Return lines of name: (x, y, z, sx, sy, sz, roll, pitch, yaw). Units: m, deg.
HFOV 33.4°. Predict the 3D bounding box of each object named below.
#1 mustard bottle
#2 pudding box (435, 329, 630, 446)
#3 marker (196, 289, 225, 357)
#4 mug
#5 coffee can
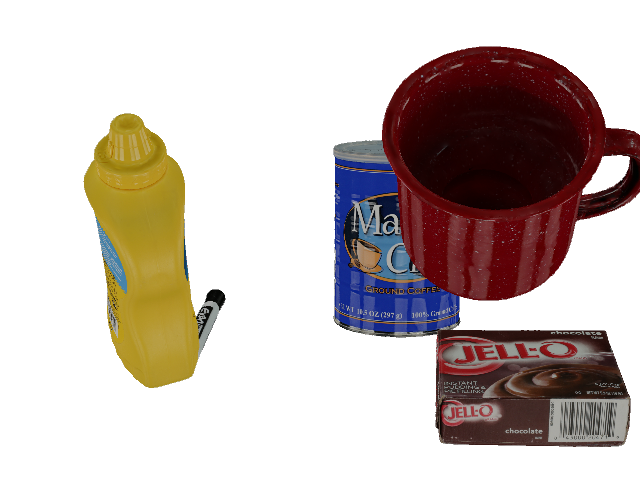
mustard bottle: (-0.111, 0.000, 0.661, 0.058, 0.096, 0.192, -13, -41, -13)
pudding box: (0.129, 0.090, 0.667, 0.113, 0.039, 0.090, 2, 23, 5)
marker: (-0.109, 0.077, 1.000, 0.020, 0.020, 0.121, 0, 22, 8)
mug: (0.088, -0.027, 0.480, 0.117, 0.093, 0.081, -6, -33, 2)
coffee can: (0.061, -0.005, 0.845, 0.103, 0.140, 0.103, 0, 11, 0)
